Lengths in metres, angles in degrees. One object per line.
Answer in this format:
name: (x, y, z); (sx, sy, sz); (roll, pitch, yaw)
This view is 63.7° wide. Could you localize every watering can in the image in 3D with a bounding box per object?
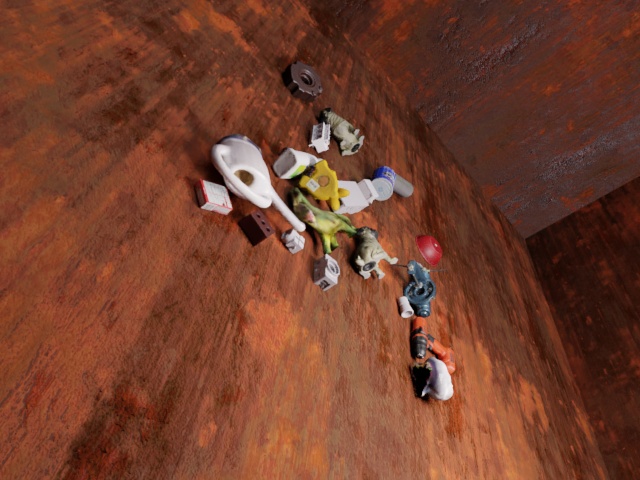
watering can: (-0.175, -0.161, 1.410); (0.343, 0.103, 0.229); (38, 22, -41)

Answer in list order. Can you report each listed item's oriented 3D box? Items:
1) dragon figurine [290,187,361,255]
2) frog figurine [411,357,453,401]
dragon figurine: (0.005, -0.082, 1.637); (0.243, 0.121, 0.413); (48, 12, -1)
frog figurine: (0.372, 0.438, 1.605); (0.158, 0.121, 0.140); (22, 21, -29)
